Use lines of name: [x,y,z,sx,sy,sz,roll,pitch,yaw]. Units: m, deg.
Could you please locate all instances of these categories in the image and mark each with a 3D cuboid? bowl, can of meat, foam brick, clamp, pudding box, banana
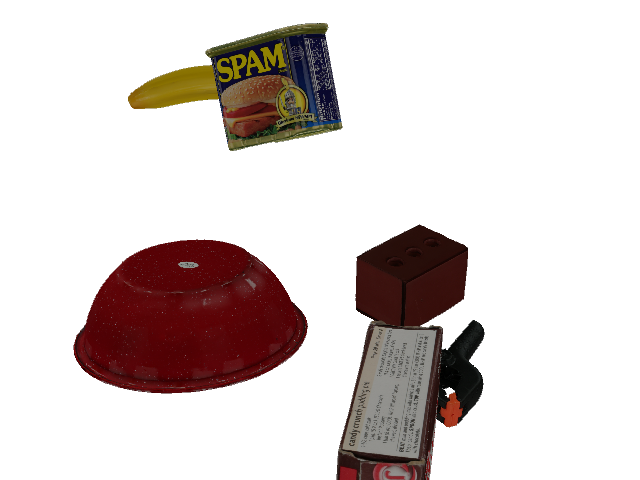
bowl: [-0.090,0.041,0.730,0.162,0.055,0.162,-2,22,1]
can of meat: [-0.036,-0.121,0.856,0.102,0.084,0.057,-8,6,35]
foam brick: [0.073,0.030,0.846,0.078,0.051,0.053,-26,39,-38]
clamp: [0.127,0.125,1.071,0.120,0.039,0.171,-9,29,-9]
pudding box: [0.030,0.099,0.466,0.039,0.090,0.113,6,24,5]
banana: [-0.107,-0.159,1.135,0.198,0.037,0.069,8,46,18]
